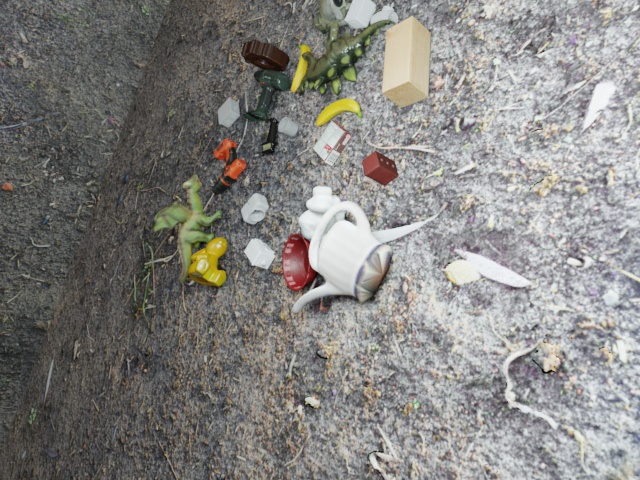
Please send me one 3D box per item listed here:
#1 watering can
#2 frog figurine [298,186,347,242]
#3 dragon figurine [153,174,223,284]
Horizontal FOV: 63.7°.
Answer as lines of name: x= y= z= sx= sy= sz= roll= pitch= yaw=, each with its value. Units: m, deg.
watering can: x=0.052 y=0.079 z=1.286 sx=0.227 sy=0.104 sz=0.343 roll=32 pitch=111 yaw=34
frog figurine: x=0.004 y=-0.070 z=1.385 sx=0.137 sy=0.157 sz=0.124 roll=-20 pitch=18 yaw=6
dragon figurine: x=-0.516 y=-0.044 z=1.918 sx=0.123 sy=0.240 sz=0.411 roll=20 pitch=86 yaw=47
